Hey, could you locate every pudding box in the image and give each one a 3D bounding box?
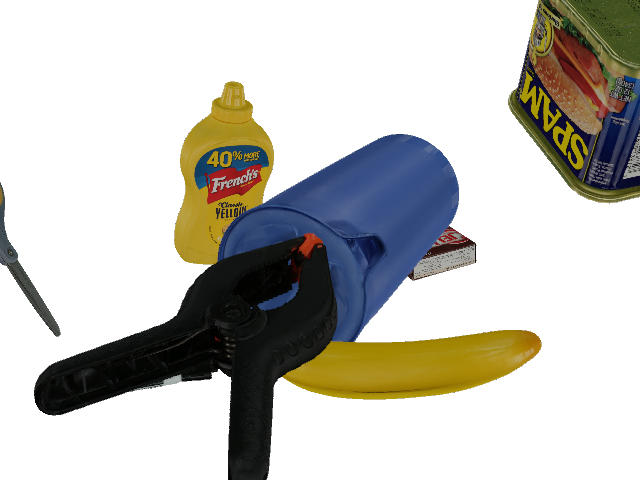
[{"bbox_3d":[0.164,0.016,1.601,0.113,0.039,0.090,-17,26,-20],"label":"pudding box"}]

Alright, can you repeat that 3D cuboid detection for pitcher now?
[{"bbox_3d":[0.020,-0.004,0.923,0.149,0.145,0.242,23,31,19],"label":"pitcher"}]

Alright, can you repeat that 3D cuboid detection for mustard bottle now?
[{"bbox_3d":[-0.096,-0.070,1.095,0.096,0.192,0.058,-5,30,-22],"label":"mustard bottle"}]

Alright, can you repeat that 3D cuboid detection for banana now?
[{"bbox_3d":[0.051,0.080,0.725,0.198,0.037,0.069,0,29,8],"label":"banana"}]

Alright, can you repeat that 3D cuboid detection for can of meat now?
[{"bbox_3d":[0.148,-0.085,0.561,0.057,0.084,0.102,-12,48,-17],"label":"can of meat"}]

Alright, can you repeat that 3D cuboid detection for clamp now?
[{"bbox_3d":[-0.037,0.055,0.516,0.120,0.039,0.171,31,47,26],"label":"clamp"}]

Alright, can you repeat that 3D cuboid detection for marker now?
[{"bbox_3d":[-0.136,0.102,0.792,0.121,0.020,0.020,-8,2,-13],"label":"marker"}]

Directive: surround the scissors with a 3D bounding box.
[{"bbox_3d":[-0.313,-0.002,1.073,0.016,0.201,0.096,-25,27,24],"label":"scissors"}]
